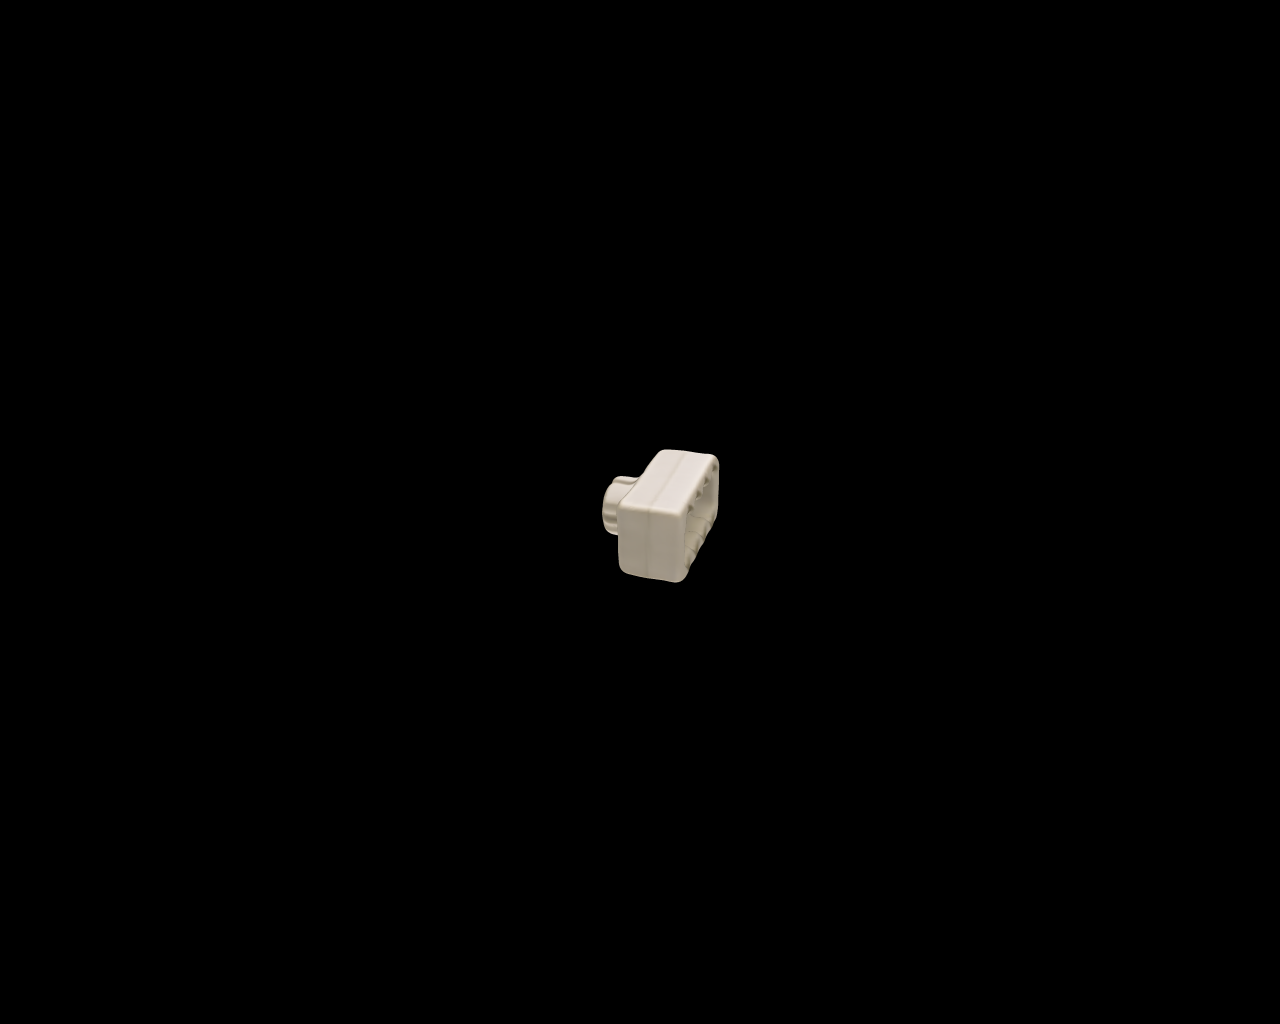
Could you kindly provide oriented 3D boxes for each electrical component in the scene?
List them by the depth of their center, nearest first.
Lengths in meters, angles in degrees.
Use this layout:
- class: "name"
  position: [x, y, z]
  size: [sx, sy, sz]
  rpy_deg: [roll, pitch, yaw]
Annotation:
- class: "electrical component"
  position: [0.001, -0.003, 0.650]
  size: [0.076, 0.047, 0.083]
  rpy_deg: [9, 30, 17]
